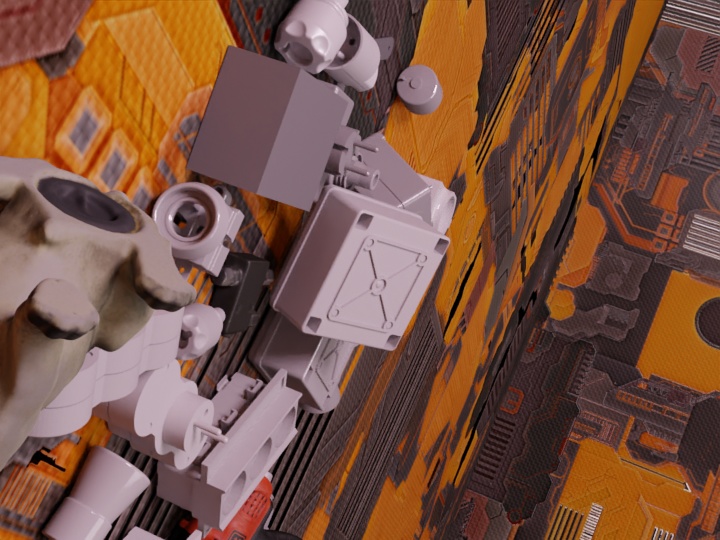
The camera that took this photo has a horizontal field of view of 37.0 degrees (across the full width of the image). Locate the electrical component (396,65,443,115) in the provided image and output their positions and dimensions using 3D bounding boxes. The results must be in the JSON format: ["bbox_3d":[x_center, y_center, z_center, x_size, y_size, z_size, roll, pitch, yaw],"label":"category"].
[{"bbox_3d":[0.060,-0.169,1.042,0.078,0.040,0.040,37,74,-74],"label":"electrical component"}]

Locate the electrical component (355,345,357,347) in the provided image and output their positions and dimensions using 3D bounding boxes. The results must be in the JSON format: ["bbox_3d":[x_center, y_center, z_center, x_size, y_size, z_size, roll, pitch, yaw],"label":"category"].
[{"bbox_3d":[-0.003,0.029,1.052,0.077,0.043,0.079,-44,-154,12],"label":"electrical component"}]

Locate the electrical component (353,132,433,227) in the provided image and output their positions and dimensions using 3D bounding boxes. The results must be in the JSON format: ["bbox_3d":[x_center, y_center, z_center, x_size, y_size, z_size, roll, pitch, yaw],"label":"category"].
[{"bbox_3d":[0.012,-0.068,0.938,0.061,0.096,0.061,-32,150,-16],"label":"electrical component"}]

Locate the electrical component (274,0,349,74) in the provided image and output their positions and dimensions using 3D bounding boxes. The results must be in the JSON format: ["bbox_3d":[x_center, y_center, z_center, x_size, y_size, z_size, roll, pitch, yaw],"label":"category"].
[{"bbox_3d":[-0.029,-0.169,0.742,0.043,0.043,0.062,86,29,-56],"label":"electrical component"}]

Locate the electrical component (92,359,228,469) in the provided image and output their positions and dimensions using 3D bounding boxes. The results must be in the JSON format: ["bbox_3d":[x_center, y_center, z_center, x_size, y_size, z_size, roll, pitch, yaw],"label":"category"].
[{"bbox_3d":[-0.121,0.096,0.706,0.138,0.074,0.052,73,40,-65],"label":"electrical component"}]

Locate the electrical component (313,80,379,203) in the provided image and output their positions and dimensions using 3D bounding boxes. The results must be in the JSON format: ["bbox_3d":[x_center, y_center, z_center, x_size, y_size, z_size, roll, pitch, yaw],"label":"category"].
[{"bbox_3d":[-0.024,-0.091,0.795,0.047,0.076,0.083,23,88,-74],"label":"electrical component"}]

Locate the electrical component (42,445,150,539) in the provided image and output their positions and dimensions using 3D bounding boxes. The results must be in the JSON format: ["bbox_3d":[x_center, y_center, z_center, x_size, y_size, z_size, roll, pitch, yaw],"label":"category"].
[{"bbox_3d":[-0.169,0.149,0.677,0.065,0.044,0.044,-57,161,-23],"label":"electrical component"}]

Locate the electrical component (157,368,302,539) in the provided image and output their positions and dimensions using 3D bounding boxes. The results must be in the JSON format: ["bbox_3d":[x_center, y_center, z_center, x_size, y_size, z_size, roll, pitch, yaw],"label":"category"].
[{"bbox_3d":[-0.102,0.136,0.838,0.121,0.063,0.078,-50,155,-50],"label":"electrical component"}]

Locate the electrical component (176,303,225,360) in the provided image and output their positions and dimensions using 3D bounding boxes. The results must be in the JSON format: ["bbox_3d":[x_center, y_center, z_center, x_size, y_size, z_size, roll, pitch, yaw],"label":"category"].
[{"bbox_3d":[-0.111,0.039,0.742,0.061,0.035,0.035,-35,142,-68],"label":"electrical component"}]

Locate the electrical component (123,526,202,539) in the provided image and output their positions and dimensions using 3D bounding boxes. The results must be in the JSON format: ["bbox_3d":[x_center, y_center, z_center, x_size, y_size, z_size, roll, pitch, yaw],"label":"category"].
[{"bbox_3d":[-0.151,0.221,0.781,0.081,0.064,0.042,-40,148,-60],"label":"electrical component"}]

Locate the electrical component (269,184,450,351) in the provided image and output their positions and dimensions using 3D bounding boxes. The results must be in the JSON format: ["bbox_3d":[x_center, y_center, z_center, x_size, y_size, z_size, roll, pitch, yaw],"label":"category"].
[{"bbox_3d":[0.000,0.000,0.853,0.109,0.056,0.108,15,106,-43],"label":"electrical component"}]

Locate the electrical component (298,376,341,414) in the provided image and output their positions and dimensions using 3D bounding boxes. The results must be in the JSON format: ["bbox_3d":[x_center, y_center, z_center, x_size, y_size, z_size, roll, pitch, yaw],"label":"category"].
[{"bbox_3d":[-0.041,0.105,1.038,0.055,0.045,0.045,94,23,-44],"label":"electrical component"}]

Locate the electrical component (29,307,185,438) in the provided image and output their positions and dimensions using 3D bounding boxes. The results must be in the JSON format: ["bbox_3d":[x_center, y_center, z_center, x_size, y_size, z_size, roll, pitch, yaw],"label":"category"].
[{"bbox_3d":[-0.143,0.028,0.588,0.138,0.052,0.073,-39,146,-61],"label":"electrical component"}]

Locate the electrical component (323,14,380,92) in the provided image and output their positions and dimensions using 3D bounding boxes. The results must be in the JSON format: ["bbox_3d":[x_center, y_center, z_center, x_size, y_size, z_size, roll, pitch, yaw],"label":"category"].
[{"bbox_3d":[-0.008,-0.163,0.817,0.081,0.043,0.043,15,95,-74],"label":"electrical component"}]

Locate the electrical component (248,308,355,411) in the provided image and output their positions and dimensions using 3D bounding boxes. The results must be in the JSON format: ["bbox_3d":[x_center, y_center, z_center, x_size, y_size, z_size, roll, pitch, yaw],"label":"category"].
[{"bbox_3d":[-0.042,0.056,0.953,0.108,0.056,0.108,70,43,-67],"label":"electrical component"}]

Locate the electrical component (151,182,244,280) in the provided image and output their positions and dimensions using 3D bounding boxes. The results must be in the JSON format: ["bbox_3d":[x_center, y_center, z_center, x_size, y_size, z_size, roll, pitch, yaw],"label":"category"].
[{"bbox_3d":[-0.103,-0.027,0.671,0.055,0.048,0.066,67,46,-78],"label":"electrical component"}]

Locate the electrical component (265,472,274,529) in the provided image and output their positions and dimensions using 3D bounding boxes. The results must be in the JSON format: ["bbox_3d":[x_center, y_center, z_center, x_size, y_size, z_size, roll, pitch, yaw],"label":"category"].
[{"bbox_3d":[-0.099,0.213,0.983,0.048,0.048,0.062,84,24,-58],"label":"electrical component"}]

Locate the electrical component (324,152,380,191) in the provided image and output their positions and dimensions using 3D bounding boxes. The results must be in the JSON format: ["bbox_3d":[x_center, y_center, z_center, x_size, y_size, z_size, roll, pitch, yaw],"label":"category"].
[{"bbox_3d":[-0.016,-0.081,0.859,0.048,0.062,0.048,20,90,-74],"label":"electrical component"}]

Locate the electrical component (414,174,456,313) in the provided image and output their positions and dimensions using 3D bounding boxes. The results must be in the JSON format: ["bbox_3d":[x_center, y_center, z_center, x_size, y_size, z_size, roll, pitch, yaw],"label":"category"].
[{"bbox_3d":[0.044,-0.021,1.133,0.089,0.062,0.150,46,66,-73],"label":"electrical component"}]
